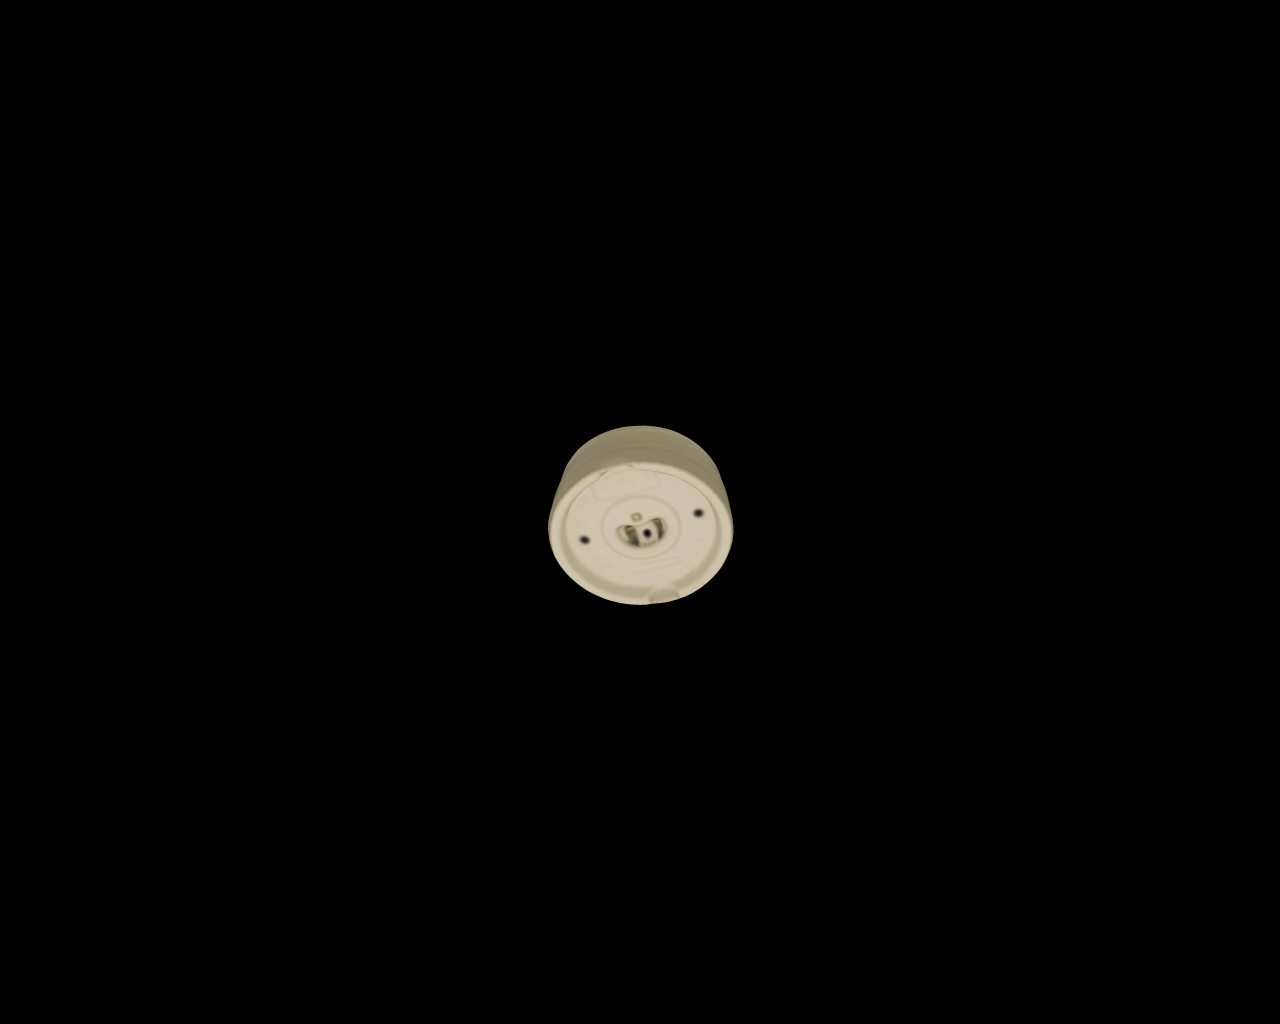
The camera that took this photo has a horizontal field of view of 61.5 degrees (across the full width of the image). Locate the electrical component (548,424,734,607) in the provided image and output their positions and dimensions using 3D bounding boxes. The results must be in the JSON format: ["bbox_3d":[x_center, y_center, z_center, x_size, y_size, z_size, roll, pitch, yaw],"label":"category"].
[{"bbox_3d":[0.001,-0.003,0.650,0.108,0.108,0.060,0,36,0],"label":"electrical component"}]
